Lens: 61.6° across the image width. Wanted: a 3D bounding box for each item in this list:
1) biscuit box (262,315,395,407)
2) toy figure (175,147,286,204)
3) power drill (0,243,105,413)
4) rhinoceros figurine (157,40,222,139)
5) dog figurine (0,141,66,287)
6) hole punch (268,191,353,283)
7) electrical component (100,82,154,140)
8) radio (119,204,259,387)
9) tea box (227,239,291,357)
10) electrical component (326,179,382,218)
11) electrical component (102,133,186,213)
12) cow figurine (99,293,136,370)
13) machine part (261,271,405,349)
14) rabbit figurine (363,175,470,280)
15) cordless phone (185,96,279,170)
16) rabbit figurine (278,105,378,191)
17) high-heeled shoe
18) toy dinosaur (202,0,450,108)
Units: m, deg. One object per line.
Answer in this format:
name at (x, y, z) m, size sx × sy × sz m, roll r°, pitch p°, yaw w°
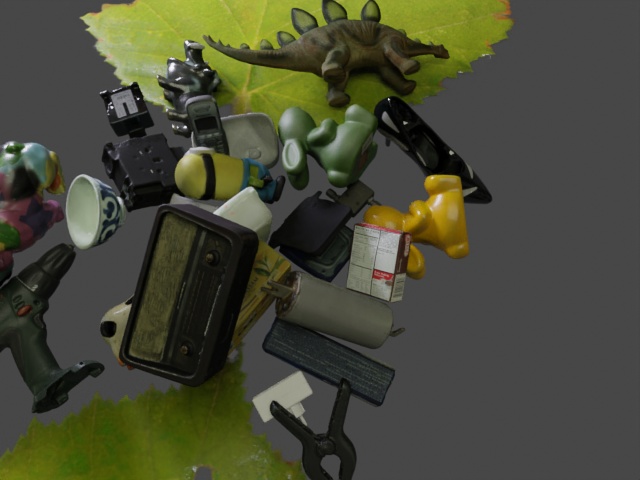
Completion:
biscuit box at (0.011, 0.186, 0.832) m, size 0.203 × 0.059 × 0.063 m, roll 25°, pitch 72°, yaw 7°
toy figure at (-0.148, -0.098, 0.889) m, size 0.180 × 0.082 × 0.089 m, roll 16°, pitch 43°, yaw -29°
power drill at (-0.426, 0.140, 0.825) m, size 0.232 × 0.086 × 0.207 m, roll -42°, pitch 80°, yaw -13°
rhinoceros figurine at (-0.237, -0.280, 0.988) m, size 0.112 × 0.073 × 0.190 m, roll -10°, pitch 71°, yaw -4°
dog figurine at (-0.486, -0.031, 0.815) m, size 0.108 × 0.191 × 0.219 m, roll 14°, pitch 34°, yaw -4°
hole punch at (-0.002, -0.003, 0.895) m, size 0.116 × 0.092 × 0.142 m, roll 22°, pitch 65°, yaw 40°
electrical component at (-0.345, -0.220, 0.976) m, size 0.075 × 0.047 × 0.119 m, roll -18°, pitch 70°, yaw -8°
radio at (-0.176, 0.075, 0.733) m, size 0.131 × 0.073 × 0.229 m, roll 19°, pitch 99°, yaw 11°
tea box at (-0.121, 0.093, 0.842) m, size 0.068 × 0.098 × 0.169 m, roll 36°, pitch 71°, yaw 9°
electrical component at (0.061, -0.072, 0.947) m, size 0.094 × 0.021 × 0.063 m, roll 39°, pitch 74°, yaw 12°
electrical component at (-0.284, -0.118, 0.911) m, size 0.134 × 0.058 × 0.115 m, roll -22°, pitch 73°, yaw -40°
cow figurine at (-0.256, 0.096, 0.847) m, size 0.195 × 0.085 × 0.127 m, roll -37°, pitch 80°, yaw -12°
machine part at (0.022, 0.108, 0.817) m, size 0.243 × 0.079 × 0.079 m, roll 22°, pitch 68°, yaw -24°
rabbit figurine at (0.159, -0.016, 0.899) m, size 0.173 × 0.121 × 0.162 m, roll -1°, pitch 79°, yaw 12°
cordless phone at (-0.147, -0.187, 0.898) m, size 0.147 × 0.184 × 0.089 m, roll -11°, pitch 66°, yaw -5°
rabbit figurine at (-0.003, -0.160, 0.932) m, size 0.170 × 0.121 × 0.159 m, roll 27°, pitch 76°, yaw 17°
high-heeled shoe at (0.200, -0.155, 0.917) m, size 0.249 × 0.145 × 0.086 m, roll 30°, pitch 73°, yaw 11°
toy dinosaur at (0.025, -0.354, 1.012) m, size 0.471 × 0.105 × 0.198 m, roll -7°, pitch 63°, yaw -14°
